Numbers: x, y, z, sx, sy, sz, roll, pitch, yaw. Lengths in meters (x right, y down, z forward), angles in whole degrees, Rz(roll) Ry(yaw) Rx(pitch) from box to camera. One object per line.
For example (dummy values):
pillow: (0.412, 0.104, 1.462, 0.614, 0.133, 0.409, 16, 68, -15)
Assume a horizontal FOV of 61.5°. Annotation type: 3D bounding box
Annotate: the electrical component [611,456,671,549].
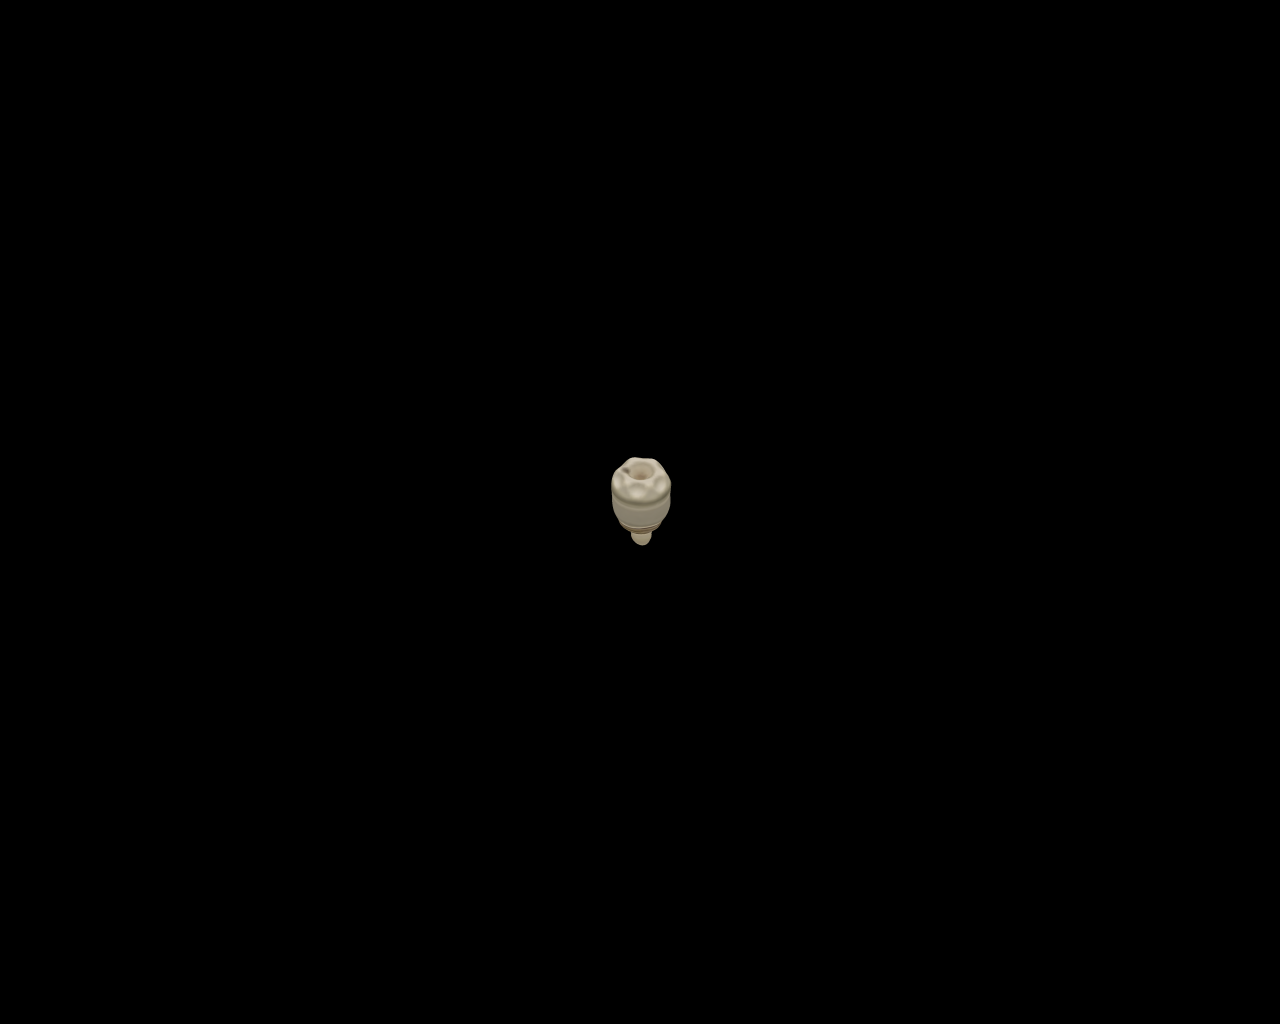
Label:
electrical component: (0.001, -0.003, 0.650, 0.035, 0.061, 0.035, 0, 44, 0)
